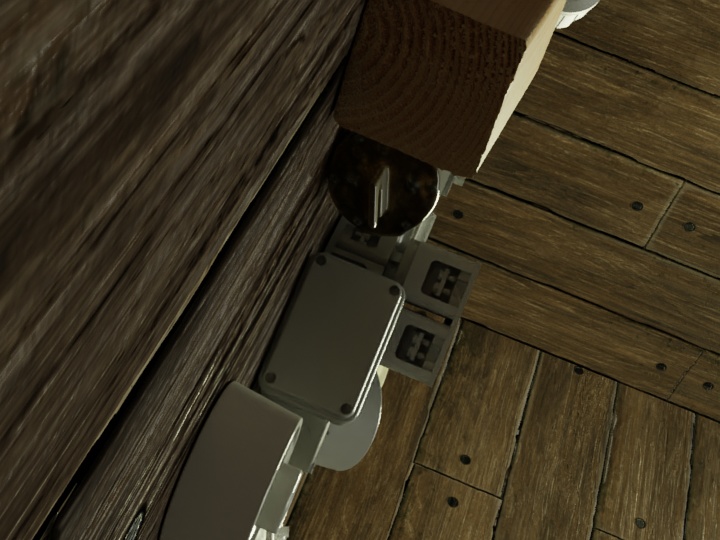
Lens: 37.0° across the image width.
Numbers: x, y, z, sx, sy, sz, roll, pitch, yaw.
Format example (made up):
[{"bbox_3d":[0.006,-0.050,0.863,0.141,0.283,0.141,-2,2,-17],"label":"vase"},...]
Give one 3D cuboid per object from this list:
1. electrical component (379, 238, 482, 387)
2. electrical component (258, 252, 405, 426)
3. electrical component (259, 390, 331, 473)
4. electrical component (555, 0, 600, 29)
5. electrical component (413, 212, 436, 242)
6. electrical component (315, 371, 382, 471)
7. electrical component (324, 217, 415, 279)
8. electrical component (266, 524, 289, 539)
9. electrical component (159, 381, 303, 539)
[{"bbox_3d":[0.052,0.035,0.936,0.186,0.060,0.105,43,69,-87],"label":"electrical component"},{"bbox_3d":[-0.021,0.052,0.803,0.057,0.078,0.113,107,6,-76],"label":"electrical component"},{"bbox_3d":[-0.050,0.111,0.878,0.096,0.061,0.061,-59,170,-72],"label":"electrical component"},{"bbox_3d":[0.199,-0.283,1.062,0.051,0.080,0.080,124,-11,-77],"label":"electrical component"},{"bbox_3d":[0.032,-0.050,1.127,0.063,0.079,0.121,-45,-172,27],"label":"electrical component"},{"bbox_3d":[-0.036,0.123,0.970,0.108,0.060,0.108,-29,-127,49],"label":"electrical component"},{"bbox_3d":[0.000,0.000,0.959,0.089,0.062,0.150,109,4,-46],"label":"electrical component"},{"bbox_3d":[-0.099,0.250,0.957,0.121,0.079,0.063,106,-15,-64],"label":"electrical component"},{"bbox_3d":[-0.070,0.128,0.645,0.108,0.060,0.108,22,90,-87],"label":"electrical component"}]
